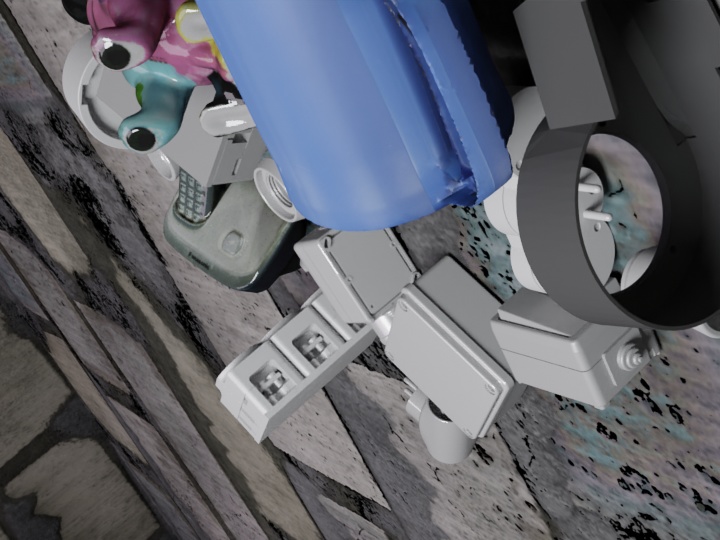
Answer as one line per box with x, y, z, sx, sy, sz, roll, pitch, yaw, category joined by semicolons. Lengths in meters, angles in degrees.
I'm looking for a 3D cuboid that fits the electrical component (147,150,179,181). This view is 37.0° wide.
-0.170;-0.118;1.026;0.045;0.055;0.045;41;155;24;electrical component

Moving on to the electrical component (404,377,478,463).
0.068;0.125;0.963;0.079;0.043;0.077;39;154;27;electrical component

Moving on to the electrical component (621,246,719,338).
0.178;0.011;0.589;0.055;0.045;0.045;13;136;57;electrical component

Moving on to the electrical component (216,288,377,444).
-0.054;0.076;0.978;0.061;0.150;0.089;46;156;9;electrical component

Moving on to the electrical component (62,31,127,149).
-0.216;-0.170;0.973;0.060;0.108;0.108;38;154;43;electrical component

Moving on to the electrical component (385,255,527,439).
0.079;0.061;0.832;0.109;0.056;0.108;44;156;17;electrical component

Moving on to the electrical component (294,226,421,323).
0.000;0.000;0.879;0.096;0.062;0.061;57;156;-13;electrical component

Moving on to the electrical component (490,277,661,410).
0.139;0.040;0.681;0.096;0.062;0.061;13;137;55;electrical component

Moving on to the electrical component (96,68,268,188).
-0.139;-0.147;0.886;0.150;0.062;0.089;39;121;27;electrical component

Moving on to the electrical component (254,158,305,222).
-0.047;-0.075;0.861;0.078;0.057;0.058;54;157;-7;electrical component

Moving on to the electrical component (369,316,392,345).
0.021;0.036;0.929;0.061;0.035;0.035;55;157;-2;electrical component

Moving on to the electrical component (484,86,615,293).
0.114;-0.042;0.618;0.074;0.052;0.138;15;139;54;electrical component

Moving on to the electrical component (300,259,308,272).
-0.019;-0.001;0.938;0.062;0.048;0.048;52;158;-20;electrical component
